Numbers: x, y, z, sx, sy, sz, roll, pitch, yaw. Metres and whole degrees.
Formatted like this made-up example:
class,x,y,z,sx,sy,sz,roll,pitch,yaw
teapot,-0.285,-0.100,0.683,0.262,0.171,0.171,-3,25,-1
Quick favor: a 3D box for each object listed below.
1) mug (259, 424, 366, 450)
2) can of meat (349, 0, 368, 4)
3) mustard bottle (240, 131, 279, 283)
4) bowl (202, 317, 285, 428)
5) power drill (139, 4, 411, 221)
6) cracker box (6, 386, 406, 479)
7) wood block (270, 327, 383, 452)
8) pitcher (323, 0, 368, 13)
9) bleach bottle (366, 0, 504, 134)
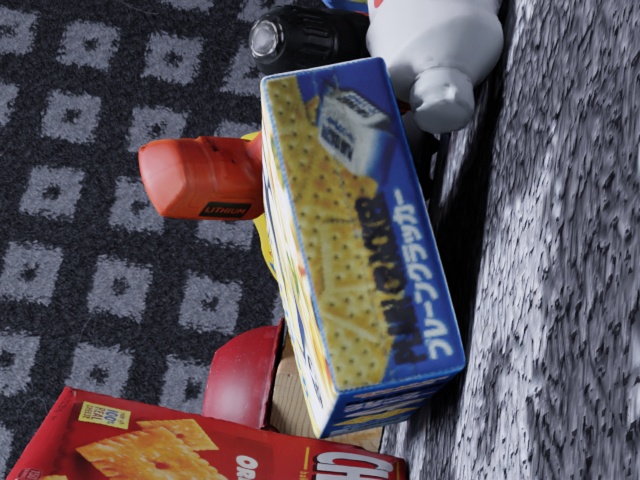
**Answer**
class,x,y,z,sx,sy,sz,roll,pitch,yaw
mug,-0.010,0.201,0.792,0.093,0.082,0.117,26,-110,-67
can of meat,0.059,-0.197,0.688,0.057,0.102,0.084,103,179,-79
mustard bottle,-0.006,0.001,0.871,0.058,0.096,0.191,-57,-40,-38
bowl,-0.068,0.143,0.915,0.162,0.055,0.162,12,-93,-89
power drill,-0.023,-0.074,0.648,0.184,0.188,0.057,2,-114,-52
cracker box,-0.060,0.158,0.575,0.164,0.213,0.072,-79,1,-74
wood block,0.010,0.122,0.943,0.206,0.091,0.090,-80,-1,-73
pitcher,0.070,-0.286,0.800,0.145,0.149,0.243,162,116,-73
bleach bottle,0.068,-0.170,0.568,0.103,0.068,0.251,-32,45,44
